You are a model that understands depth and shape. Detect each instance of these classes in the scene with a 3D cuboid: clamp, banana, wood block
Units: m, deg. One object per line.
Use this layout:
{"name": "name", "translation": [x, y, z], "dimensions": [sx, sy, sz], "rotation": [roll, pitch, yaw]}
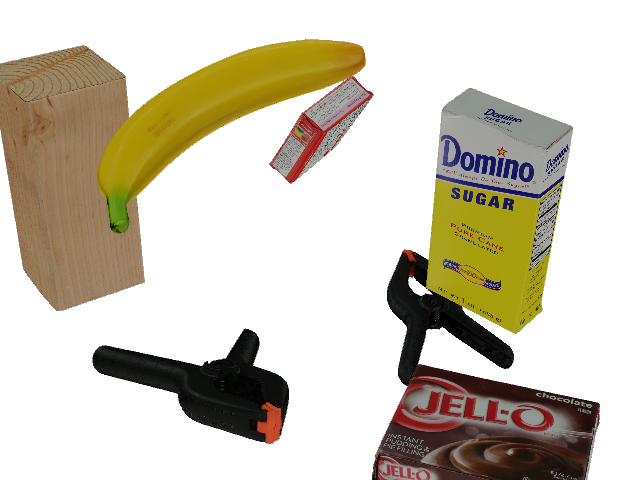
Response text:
{"name": "clamp", "translation": [-0.082, 0.121, 0.933], "dimensions": [0.164, 0.036, 0.210], "rotation": [-8, 18, -37]}
{"name": "banana", "translation": [-0.063, -0.074, 0.641], "dimensions": [0.197, 0.070, 0.037], "rotation": [-38, -25, -22]}
{"name": "wood block", "translation": [-0.222, -0.054, 0.949], "dimensions": [0.090, 0.206, 0.090], "rotation": [-19, 37, -28]}
{"name": "clamp", "translation": [0.126, 0.078, 1.103], "dimensions": [0.120, 0.171, 0.039], "rotation": [2, -43, -12]}

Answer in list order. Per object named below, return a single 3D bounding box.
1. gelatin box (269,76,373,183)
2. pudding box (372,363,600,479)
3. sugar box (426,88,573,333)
{"name": "gelatin box", "translation": [0.000, -0.101, 0.963], "dimensions": [0.089, 0.030, 0.073], "rotation": [-44, -6, -44]}
{"name": "pudding box", "translation": [0.096, 0.118, 0.605], "dimensions": [0.113, 0.039, 0.090], "rotation": [12, 31, 15]}
{"name": "sugar box", "translation": [0.134, -0.021, 0.828], "dimensions": [0.093, 0.176, 0.048], "rotation": [27, 47, 31]}
